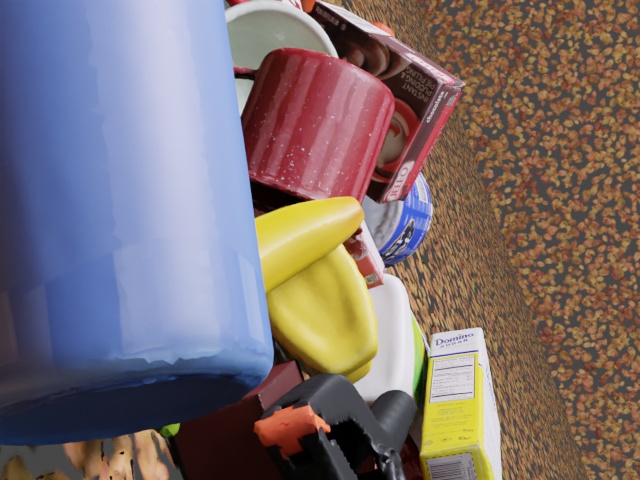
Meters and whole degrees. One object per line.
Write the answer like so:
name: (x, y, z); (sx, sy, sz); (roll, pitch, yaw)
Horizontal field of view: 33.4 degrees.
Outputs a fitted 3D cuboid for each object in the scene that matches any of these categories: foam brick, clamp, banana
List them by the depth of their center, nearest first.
banana: (-0.046, 0.031, 0.498); (0.197, 0.070, 0.037); (-50, 141, -50)
clamp: (0.027, 0.132, 0.529); (0.209, 0.036, 0.164); (44, 28, -60)
foam brick: (-0.034, 0.098, 0.530); (0.078, 0.051, 0.053); (-29, 99, -76)

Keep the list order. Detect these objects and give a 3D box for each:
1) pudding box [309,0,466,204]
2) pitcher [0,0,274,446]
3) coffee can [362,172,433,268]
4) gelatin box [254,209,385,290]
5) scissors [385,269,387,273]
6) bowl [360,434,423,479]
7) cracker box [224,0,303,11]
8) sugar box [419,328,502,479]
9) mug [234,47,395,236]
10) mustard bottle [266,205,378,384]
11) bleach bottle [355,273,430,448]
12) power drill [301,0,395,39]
pudding box: (0.027, -0.090, 0.695); (0.114, 0.090, 0.039); (39, 25, 29)
pitcher: (-0.099, -0.056, 0.378); (0.145, 0.149, 0.243); (75, 2, -73)
coffee can: (0.026, -0.028, 0.826); (0.140, 0.103, 0.103); (7, 64, -75)
gelatin box: (-0.005, 0.001, 0.731); (0.030, 0.073, 0.089); (-74, 142, -66)
scissors: (0.045, 0.029, 0.999); (0.201, 0.016, 0.096); (31, 39, -68)
bowl: (0.042, 0.195, 0.674); (0.162, 0.055, 0.162); (-20, 90, -76)
cracker box: (-0.072, -0.186, 0.739); (0.213, 0.072, 0.164); (47, 27, -59)
sugar box: (0.099, 0.138, 0.734); (0.176, 0.048, 0.093); (-73, 151, -71)
mug: (-0.018, -0.060, 0.607); (0.093, 0.117, 0.081); (107, 3, -82)
mustard bottle: (-0.004, 0.045, 0.651); (0.096, 0.058, 0.191); (56, -6, 11)
bleach bottle: (0.067, 0.121, 0.843); (0.250, 0.068, 0.102); (53, 33, -58)
power drill: (0.010, -0.218, 0.909); (0.187, 0.185, 0.057); (65, 35, -52)
